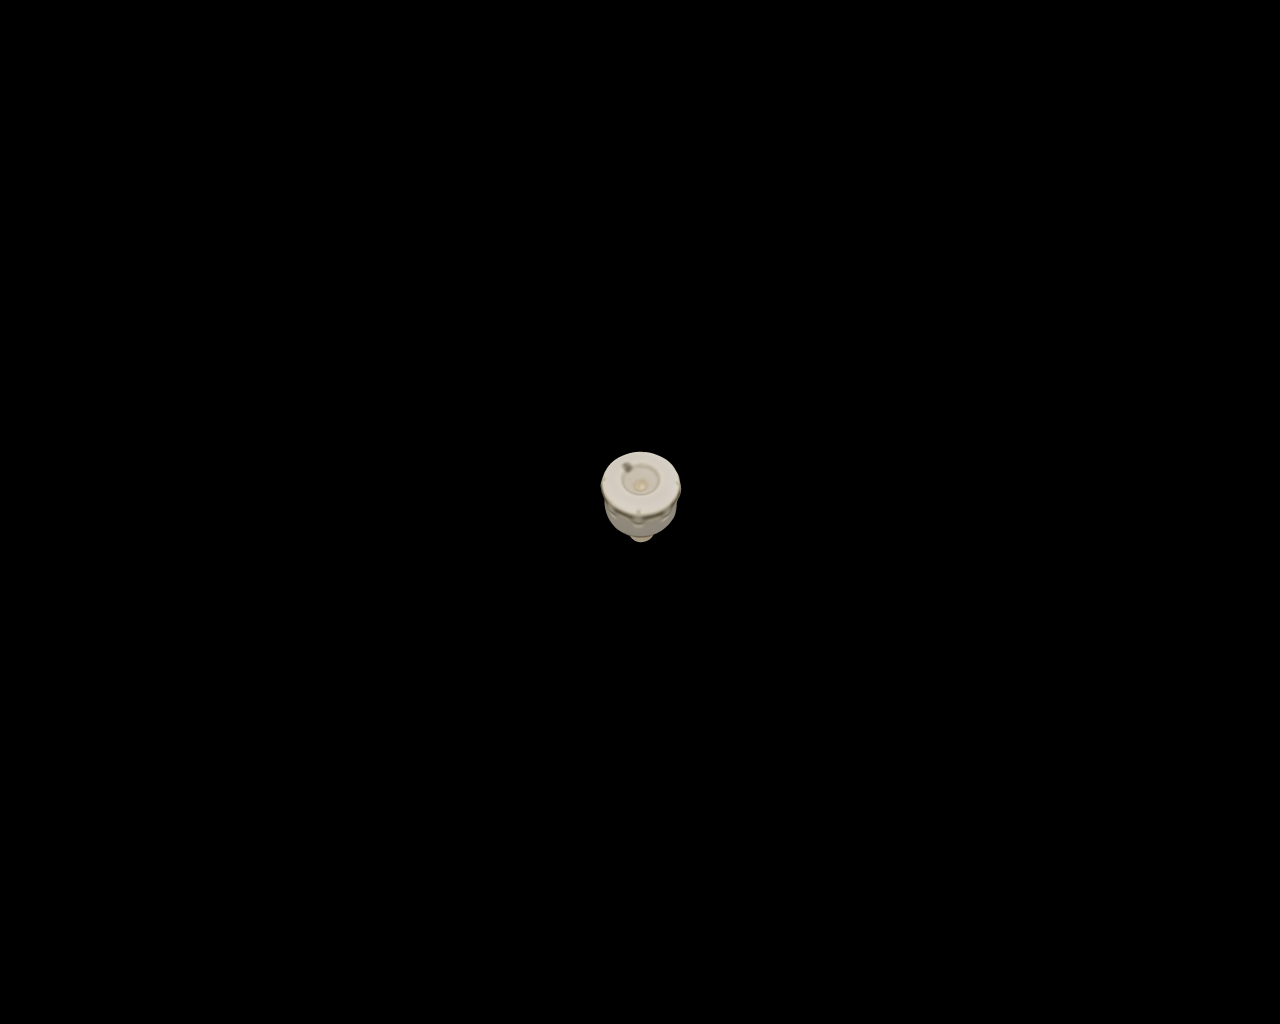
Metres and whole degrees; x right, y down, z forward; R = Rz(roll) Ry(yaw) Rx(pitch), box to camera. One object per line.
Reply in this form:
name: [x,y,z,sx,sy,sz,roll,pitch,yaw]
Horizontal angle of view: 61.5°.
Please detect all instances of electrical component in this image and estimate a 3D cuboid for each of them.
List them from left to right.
electrical component: [0.001,-0.003,0.650,0.048,0.048,0.062,0,-33,0]
